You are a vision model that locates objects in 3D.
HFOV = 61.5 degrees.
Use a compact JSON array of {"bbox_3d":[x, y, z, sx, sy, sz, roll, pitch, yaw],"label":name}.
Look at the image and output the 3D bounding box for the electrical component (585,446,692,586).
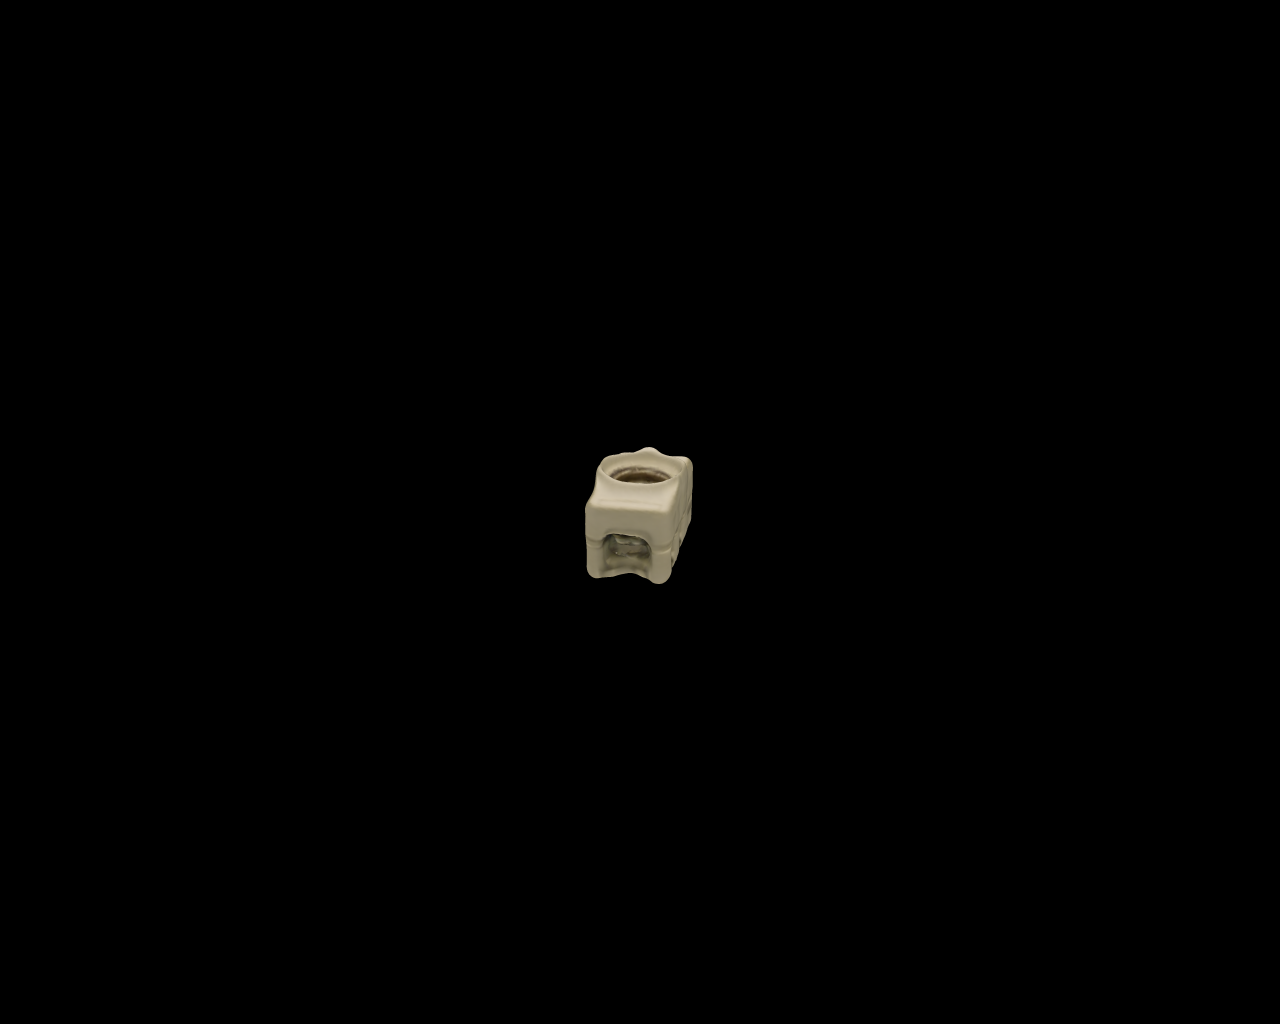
[{"bbox_3d":[0.001,-0.003,0.650,0.050,0.055,0.090,5,25,10],"label":"electrical component"}]
